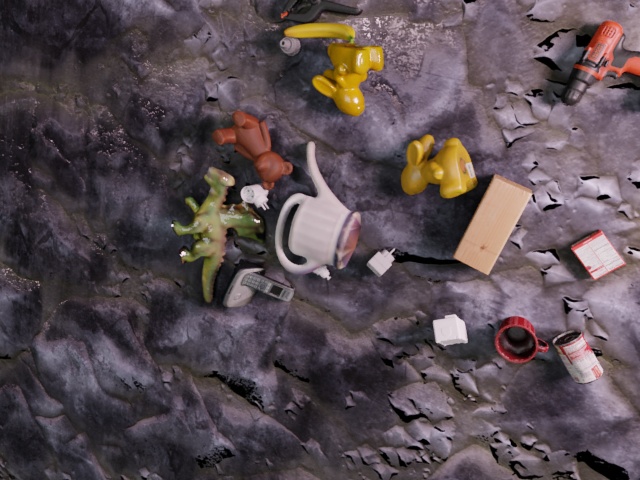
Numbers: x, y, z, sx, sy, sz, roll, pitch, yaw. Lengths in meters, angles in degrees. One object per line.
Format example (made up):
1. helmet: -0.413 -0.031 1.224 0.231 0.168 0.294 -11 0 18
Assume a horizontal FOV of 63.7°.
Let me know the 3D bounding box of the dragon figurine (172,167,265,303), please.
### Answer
1. dragon figurine: -0.273 -0.013 1.466 0.242 0.124 0.404 -7 111 16

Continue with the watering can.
1. watering can: 0.004 -0.067 1.340 0.225 0.104 0.346 18 96 17
